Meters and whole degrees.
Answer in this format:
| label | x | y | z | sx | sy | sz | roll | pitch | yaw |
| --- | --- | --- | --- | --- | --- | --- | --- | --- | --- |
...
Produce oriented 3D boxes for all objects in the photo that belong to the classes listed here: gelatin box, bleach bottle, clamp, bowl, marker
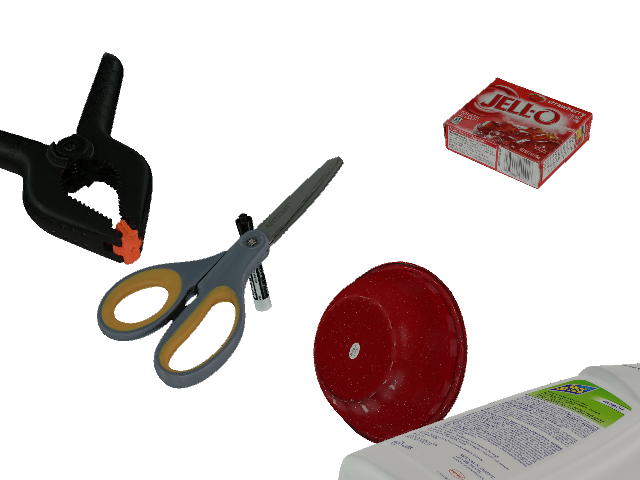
| label | x | y | z | sx | sy | sz | roll | pitch | yaw |
| --- | --- | --- | --- | --- | --- | --- | --- | --- | --- |
| gelatin box | 0.151 | -0.085 | 0.823 | 0.089 | 0.030 | 0.073 | 29 | 54 | 32 |
| bleach bottle | 0.135 | 0.120 | 0.589 | 0.250 | 0.068 | 0.103 | -14 | 24 | -33 |
| clamp | -0.180 | -0.065 | 0.802 | 0.164 | 0.036 | 0.210 | -31 | 56 | -26 |
| bowl | 0.046 | 0.095 | 0.920 | 0.162 | 0.162 | 0.055 | 0 | -8 | 44 |
| marker | -0.075 | 0.024 | 1.200 | 0.020 | 0.121 | 0.020 | -9 | 28 | 5 |

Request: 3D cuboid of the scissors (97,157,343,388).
| label | x | y | z | sx | sy | sz | roll | pitch | yaw |
| --- | --- | --- | --- | --- | --- | --- | --- | --- | --- |
| scissors | -0.062 | 0.006 | 0.649 | 0.096 | 0.016 | 0.201 | 12 | 47 | 15 |
